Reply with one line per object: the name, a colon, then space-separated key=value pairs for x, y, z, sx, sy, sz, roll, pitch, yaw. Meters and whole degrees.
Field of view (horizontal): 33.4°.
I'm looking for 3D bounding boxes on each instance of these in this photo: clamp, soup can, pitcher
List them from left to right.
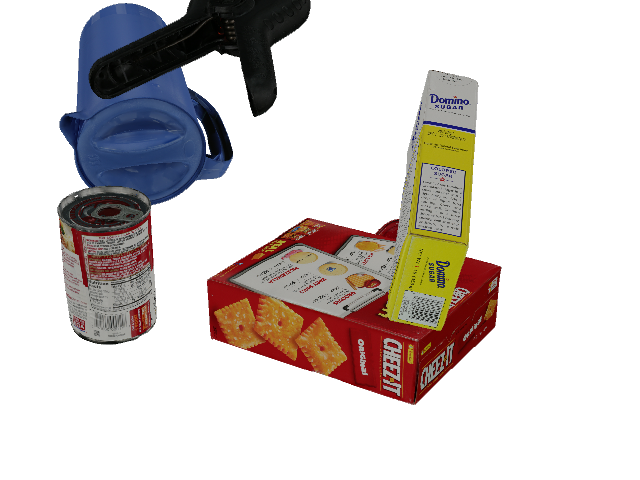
soup can: x=-0.159 y=0.019 z=0.805 sx=0.068 sy=0.102 sz=0.068 roll=1 pitch=29 yaw=-1
pitcher: x=-0.195 y=-0.155 z=1.167 sx=0.145 sy=0.149 sz=0.243 roll=-22 pitch=41 yaw=4
clamp: x=-0.048 y=-0.129 z=0.660 sx=0.120 sy=0.039 sz=0.171 roll=21 pitch=50 yaw=24

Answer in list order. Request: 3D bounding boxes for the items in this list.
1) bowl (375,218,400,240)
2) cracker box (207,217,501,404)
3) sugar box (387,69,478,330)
bowl: x=0.121 y=0.051 z=1.214 sx=0.055 sy=0.162 sz=0.161 roll=-11 pitch=-7 yaw=41
cracker box: x=0.031 y=0.057 z=0.963 sx=0.214 sy=0.072 sz=0.163 roll=15 pitch=29 yaw=30
sugar box: x=0.083 y=-0.032 z=0.770 sx=0.048 sy=0.176 sz=0.093 roll=13 pitch=-42 yaw=2
